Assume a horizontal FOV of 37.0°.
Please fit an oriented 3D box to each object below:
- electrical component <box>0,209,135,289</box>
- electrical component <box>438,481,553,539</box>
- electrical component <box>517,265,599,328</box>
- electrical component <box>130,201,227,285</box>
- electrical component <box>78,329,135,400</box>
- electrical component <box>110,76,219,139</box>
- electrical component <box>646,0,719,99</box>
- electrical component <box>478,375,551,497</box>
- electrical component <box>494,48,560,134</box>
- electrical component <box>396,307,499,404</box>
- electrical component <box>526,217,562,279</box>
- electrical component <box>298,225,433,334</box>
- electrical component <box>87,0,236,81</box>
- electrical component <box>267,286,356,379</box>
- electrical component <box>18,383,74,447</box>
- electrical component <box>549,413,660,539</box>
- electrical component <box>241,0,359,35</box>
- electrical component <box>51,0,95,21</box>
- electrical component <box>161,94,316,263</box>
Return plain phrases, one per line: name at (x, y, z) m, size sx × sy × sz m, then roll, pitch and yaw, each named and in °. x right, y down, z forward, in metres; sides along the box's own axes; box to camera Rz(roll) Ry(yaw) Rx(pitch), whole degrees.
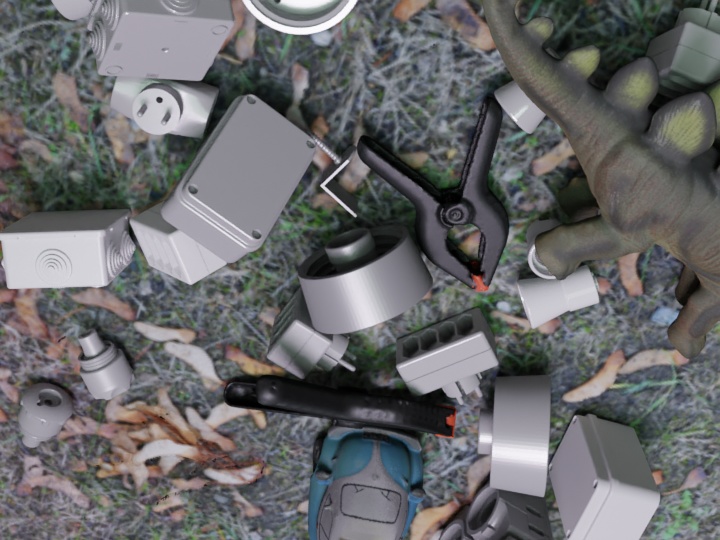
electrical component at (-0.243, -0.018, 0.897) m, size 0.100 × 0.099 × 0.048 m, roll -2°, pitch 104°, yaw 3°
electrical component at (0.123, 0.281, 0.984) m, size 0.060 × 0.186 × 0.105 m, roll 31°, pitch 114°, yaw -13°
electrical component at (0.174, 0.021, 0.932) m, size 0.065 × 0.044 × 0.044 m, roll -18°, pitch 115°, yaw 6°
electrical component at (-0.138, -0.033, 0.904) m, size 0.076 × 0.083 × 0.047 m, roll -32°, pitch 118°, yaw -25°
electrical component at (-0.236, 0.084, 0.978) m, size 0.043 × 0.043 × 0.062 m, roll -17°, pitch 113°, yaw 11°
electrical component at (-0.157, -0.130, 0.846) m, size 0.077 × 0.079 × 0.043 m, roll 18°, pitch 114°, yaw -7°
electrical component at (0.256, -0.174, 0.821) m, size 0.047 × 0.066 × 0.076 m, roll 20°, pitch 87°, yaw -8°
electrical component at (0.137, 0.146, 0.962) m, size 0.060 × 0.108 × 0.108 m, roll 3°, pitch 117°, yaw 8°
electrical component at (0.141, -0.142, 0.848) m, size 0.055 × 0.045 × 0.045 m, roll -41°, pitch 109°, yaw 19°
electrical component at (0.085, 0.088, 0.966) m, size 0.083 × 0.047 × 0.075 m, roll -23°, pitch 114°, yaw 13°
electrical component at (0.160, -0.020, 0.908) m, size 0.040 × 0.046 × 0.040 m, roll 1°, pitch 117°, yaw 2°
electrical component at (0.000, 0.000, 0.894) m, size 0.108 × 0.108 × 0.060 m, roll -18°, pitch 109°, yaw 11°
electrical component at (-0.147, -0.183, 0.797) m, size 0.100 × 0.048 × 0.100 m, roll -2°, pitch 159°, yaw -28°
electrical component at (-0.035, 0.064, 0.947) m, size 0.077 × 0.065 × 0.047 m, roll 33°, pitch 113°, yaw -14°
electrical component at (-0.300, 0.140, 1.010) m, size 0.048 × 0.048 × 0.062 m, roll 26°, pitch 122°, yaw -10°
electrical component at (0.219, 0.193, 0.977) m, size 0.057 × 0.113 × 0.078 m, roll 16°, pitch 116°, yaw -9°
electrical component at (-0.044, -0.228, 0.802) m, size 0.108 × 0.060 × 0.108 m, roll 1°, pitch 117°, yaw 2°
electrical component at (-0.208, -0.221, 0.817) m, size 0.047 × 0.055 × 0.055 m, roll -17°, pitch 115°, yaw 15°
electrical component at (-0.094, -0.073, 0.849) m, size 0.078 × 0.113 × 0.057 m, roll 36°, pitch 152°, yaw -15°
